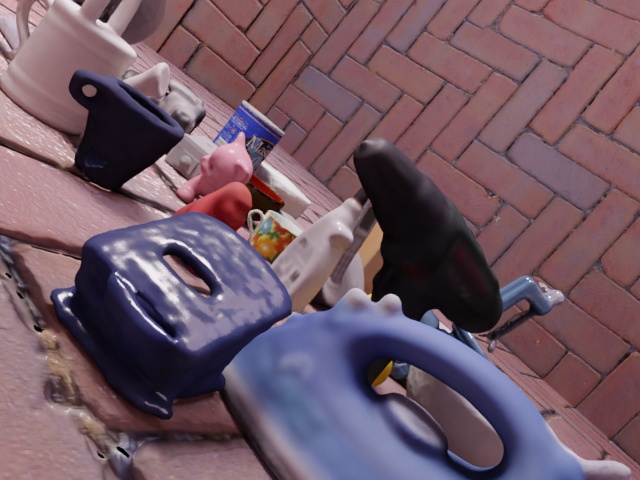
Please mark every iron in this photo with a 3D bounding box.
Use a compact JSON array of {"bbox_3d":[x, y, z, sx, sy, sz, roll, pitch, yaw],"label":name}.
[{"bbox_3d":[0.054,0.114,0.369,0.258,0.141,0.119,42,8,15],"label":"iron"}]

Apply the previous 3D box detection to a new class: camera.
[{"bbox_3d":[-0.266,-0.225,0.954,0.137,0.100,0.143,37,8,-16],"label":"camera"}]

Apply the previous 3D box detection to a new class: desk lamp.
[{"bbox_3d":[-0.332,-0.329,0.806,0.202,0.213,0.118,45,9,35],"label":"desk lamp"}]

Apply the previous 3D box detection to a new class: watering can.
[{"bbox_3d":[-0.250,-0.218,0.640,0.173,0.194,0.100,36,8,-27],"label":"watering can"}]

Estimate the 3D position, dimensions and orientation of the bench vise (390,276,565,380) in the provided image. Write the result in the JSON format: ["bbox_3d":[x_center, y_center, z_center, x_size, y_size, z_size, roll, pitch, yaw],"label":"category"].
[{"bbox_3d":[0.192,0.115,0.729,0.208,0.219,0.121,37,8,-18],"label":"bench vise"}]

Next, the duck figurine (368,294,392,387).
[{"bbox_3d":[0.051,0.102,0.633,0.078,0.086,0.104,31,12,-49],"label":"duck figurine"}]

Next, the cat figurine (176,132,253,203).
[{"bbox_3d":[-0.130,-0.092,0.770,0.067,0.117,0.127,38,8,-14],"label":"cat figurine"}]

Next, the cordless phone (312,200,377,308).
[{"bbox_3d":[0.052,0.008,0.806,0.094,0.185,0.148,43,8,25],"label":"cordless phone"}]

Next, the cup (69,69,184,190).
[{"bbox_3d":[-0.205,-0.102,0.558,0.118,0.095,0.091,31,12,-49],"label":"cup"}]

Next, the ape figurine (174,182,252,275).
[{"bbox_3d":[-0.103,-0.018,0.568,0.076,0.092,0.078,44,9,32],"label":"ape figurine"}]

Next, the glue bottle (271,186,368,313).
[{"bbox_3d":[0.006,0.002,0.667,0.037,0.173,0.078,34,9,-34],"label":"glue bottle"}]

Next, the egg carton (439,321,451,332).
[{"bbox_3d":[0.163,0.158,0.911,0.107,0.069,0.150,40,8,0],"label":"egg carton"}]

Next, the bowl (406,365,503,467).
[{"bbox_3d":[0.150,0.195,0.614,0.167,0.074,0.167,39,8,-6],"label":"bowl"}]

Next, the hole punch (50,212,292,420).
[{"bbox_3d":[-0.085,0.036,0.348,0.108,0.091,0.101,42,8,19],"label":"hole punch"}]

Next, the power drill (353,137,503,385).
[{"bbox_3d":[0.058,0.049,0.518,0.230,0.208,0.075,35,9,-32],"label":"power drill"}]
